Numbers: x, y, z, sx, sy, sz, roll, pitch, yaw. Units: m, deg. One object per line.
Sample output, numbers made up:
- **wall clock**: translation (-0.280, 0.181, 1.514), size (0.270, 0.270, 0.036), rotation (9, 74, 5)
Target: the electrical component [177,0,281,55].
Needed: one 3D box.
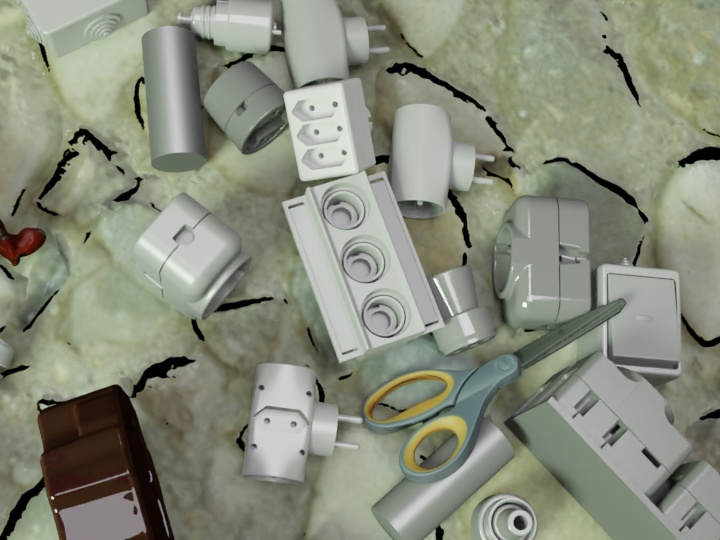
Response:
- **electrical component**: translation (-0.100, -0.188, 0.823), size (0.078, 0.040, 0.040), rotation (4, 74, -7)

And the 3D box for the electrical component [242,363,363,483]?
- **electrical component**: translation (-0.038, 0.109, 0.747), size (0.079, 0.043, 0.077), rotation (8, 73, -6)

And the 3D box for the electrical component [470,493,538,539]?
- **electrical component**: translation (0.102, 0.175, 0.739), size (0.043, 0.062, 0.043), rotation (2, 74, -8)

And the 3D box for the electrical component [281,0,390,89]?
- **electrical component**: translation (-0.017, -0.175, 0.829), size (0.079, 0.044, 0.077), rotation (-7, 76, -10)

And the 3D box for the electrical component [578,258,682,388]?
- **electrical component**: translation (0.199, 0.035, 0.793), size (0.062, 0.061, 0.096), rotation (5, 74, -7)

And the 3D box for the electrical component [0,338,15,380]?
- **electrical component**: translation (-0.267, 0.065, 0.726), size (0.066, 0.048, 0.055), rotation (36, 80, 3)

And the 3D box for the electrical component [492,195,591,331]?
- **electrical component**: translation (0.134, -0.005, 0.798), size (0.059, 0.053, 0.095), rotation (4, 74, -7)

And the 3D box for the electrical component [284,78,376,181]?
- **electrical component**: translation (-0.015, -0.107, 0.799), size (0.047, 0.077, 0.065), rotation (-6, 103, 23)

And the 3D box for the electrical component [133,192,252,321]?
- **electrical component**: translation (-0.115, -0.005, 0.741), size (0.059, 0.095, 0.053), rotation (38, 73, 3)

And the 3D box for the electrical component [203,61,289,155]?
- **electrical component**: translation (-0.083, -0.121, 0.800), size (0.055, 0.055, 0.047), rotation (-41, 80, -16)

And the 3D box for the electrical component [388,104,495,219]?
- **electrical component**: translation (0.063, -0.080, 0.814), size (0.079, 0.044, 0.077), rotation (6, 74, -7)

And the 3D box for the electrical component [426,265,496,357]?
- **electrical component**: translation (0.070, 0.030, 0.784), size (0.045, 0.045, 0.055), rotation (-19, 78, -13)

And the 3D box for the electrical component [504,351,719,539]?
- **electrical component**: translation (0.198, 0.147, 0.738), size (0.060, 0.105, 0.186), rotation (-41, 84, -17)

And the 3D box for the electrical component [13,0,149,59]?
- **electrical component**: translation (-0.216, -0.219, 0.810), size (0.100, 0.048, 0.099), rotation (-31, 81, -15)

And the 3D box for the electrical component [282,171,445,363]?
- **electrical component**: translation (0.000, 0.000, 0.773), size (0.079, 0.063, 0.121), rotation (-18, 78, -13)
